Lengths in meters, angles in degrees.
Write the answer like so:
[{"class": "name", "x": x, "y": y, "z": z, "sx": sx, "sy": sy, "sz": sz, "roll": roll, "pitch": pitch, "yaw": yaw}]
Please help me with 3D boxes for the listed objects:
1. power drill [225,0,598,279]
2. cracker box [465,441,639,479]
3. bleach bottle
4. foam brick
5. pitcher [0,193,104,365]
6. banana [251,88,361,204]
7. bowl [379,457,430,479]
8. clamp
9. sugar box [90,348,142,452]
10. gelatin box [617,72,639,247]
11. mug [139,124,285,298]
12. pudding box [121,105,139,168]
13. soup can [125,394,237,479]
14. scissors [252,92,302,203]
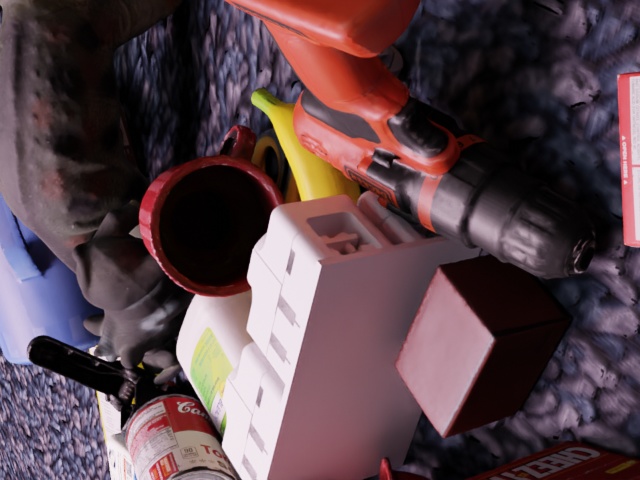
[{"class": "power drill", "x": 0.034, "y": -0.064, "z": 0.486, "sx": 0.185, "sy": 0.057, "sz": 0.187, "roll": 31, "pitch": 166, "yaw": 34}, {"class": "cracker box", "x": 0.087, "y": 0.218, "z": 0.486, "sx": 0.072, "sy": 0.163, "sz": 0.214, "roll": 5, "pitch": 104, "yaw": 56}, {"class": "bleach bottle", "x": -0.015, "y": 0.148, "z": 0.733, "sx": 0.251, "sy": 0.067, "sz": 0.103, "roll": 57, "pitch": 143, "yaw": 28}, {"class": "foam brick", "x": 0.082, "y": 0.054, "z": 0.551, "sx": 0.051, "sy": 0.052, "sz": 0.078, "roll": 54, "pitch": 140, "yaw": 36}, {"class": "pitcher", "x": -0.257, "y": -0.017, "z": 0.934, "sx": 0.145, "sy": 0.148, "sz": 0.243, "roll": -9, "pitch": 99, "yaw": 40}, {"class": "banana", "x": 0.003, "y": -0.002, "z": 0.673, "sx": 0.070, "sy": 0.037, "sz": 0.198, "roll": 9, "pitch": 112, "yaw": 62}, {"class": "bowl", "x": 0.066, "y": 0.199, "z": 0.583, "sx": 0.162, "sy": 0.055, "sz": 0.162, "roll": 176, "pitch": 91, "yaw": -88}, {"class": "clamp", "x": -0.156, "y": 0.130, "z": 0.890, "sx": 0.120, "sy": 0.171, "sz": 0.039, "roll": 39, "pitch": 95, "yaw": 29}, {"class": "sugar box", "x": -0.174, "y": 0.177, "z": 1.018, "sx": 0.093, "sy": 0.048, "sz": 0.176, "roll": 4, "pitch": 106, "yaw": 59}, {"class": "gelatin box", "x": 0.160, "y": -0.033, "z": 0.418, "sx": 0.089, "sy": 0.030, "sz": 0.073, "roll": 6, "pitch": 103, "yaw": 58}, {"class": "mug", "x": -0.073, "y": -0.023, "z": 0.727, "sx": 0.082, "sy": 0.093, "sz": 0.117, "roll": 15, "pitch": 86, "yaw": 70}, {"class": "pudding box", "x": -0.201, "y": -0.064, "z": 0.991, "sx": 0.090, "sy": 0.039, "sz": 0.113, "roll": -25, "pitch": 78, "yaw": 58}, {"class": "soup can", "x": -0.099, "y": 0.165, "z": 0.770, "sx": 0.102, "sy": 0.068, "sz": 0.068, "roll": -130, "pitch": 39, "yaw": -62}, {"class": "scissors", "x": -0.015, "y": -0.089, "z": 0.701, "sx": 0.096, "sy": 0.016, "sz": 0.202, "roll": 38, "pitch": 130, "yaw": 48}]
